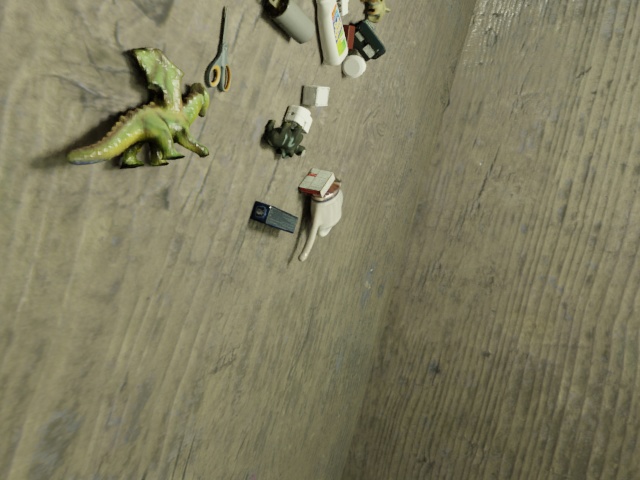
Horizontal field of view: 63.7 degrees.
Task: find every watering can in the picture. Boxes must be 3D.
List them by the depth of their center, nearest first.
[{"bbox_3d":[0.006,-0.095,1.887,0.355,0.104,0.219,-55,151,-42],"label":"watering can"}]

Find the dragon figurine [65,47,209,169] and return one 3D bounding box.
[{"bbox_3d":[-0.353,-0.274,1.068,0.413,0.122,0.242,-17,101,-64],"label":"dragon figurine"}]
